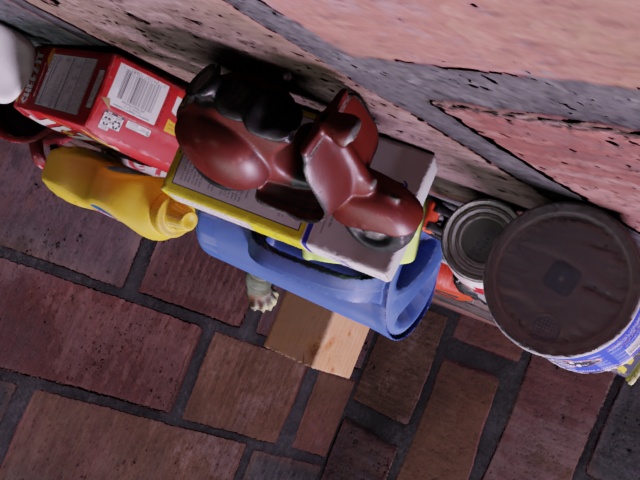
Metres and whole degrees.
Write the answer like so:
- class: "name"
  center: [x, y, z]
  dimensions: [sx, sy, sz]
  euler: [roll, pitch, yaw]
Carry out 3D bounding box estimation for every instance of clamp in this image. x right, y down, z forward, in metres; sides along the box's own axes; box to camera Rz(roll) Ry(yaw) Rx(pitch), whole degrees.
- class: "clamp"
  center: [0.154, 0.006, 1.008]
  dimensions: [0.171, 0.039, 0.120]
  euler: [27, 170, -23]

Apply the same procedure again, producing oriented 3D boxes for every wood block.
- class: "wood block"
  center: [0.021, 0.062, 1.375]
  dimensions: [0.091, 0.206, 0.090]
  euler: [19, 177, 37]

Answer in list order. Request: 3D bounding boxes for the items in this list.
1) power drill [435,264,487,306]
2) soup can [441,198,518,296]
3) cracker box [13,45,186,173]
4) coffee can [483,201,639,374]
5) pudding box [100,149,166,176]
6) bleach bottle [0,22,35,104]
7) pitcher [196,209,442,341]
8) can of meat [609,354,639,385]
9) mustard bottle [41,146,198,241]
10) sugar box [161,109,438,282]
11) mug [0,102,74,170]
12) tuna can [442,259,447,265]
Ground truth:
- class: "power drill"
  center: [0.197, 0.054, 1.322]
  dimensions: [0.184, 0.057, 0.188]
  euler: [19, 179, -31]
- class: "soup can"
  center: [0.135, 0.007, 0.861]
  dimensions: [0.068, 0.068, 0.102]
  euler: [21, 177, 15]
- class: "cracker box"
  center: [-0.161, -0.105, 0.948]
  dimensions: [0.164, 0.072, 0.214]
  euler: [24, 177, -33]
- class: "coffee can"
  center: [0.179, 0.038, 0.748]
  dimensions: [0.103, 0.103, 0.140]
  euler: [21, 177, 24]
- class: "pudding box"
  center: [-0.170, -0.090, 1.121]
  dimensions: [0.113, 0.090, 0.039]
  euler: [23, 178, -21]
- class: "bleach bottle"
  center: [-0.367, -0.191, 1.026]
  dimensions: [0.102, 0.068, 0.251]
  euler: [25, 178, -38]
- class: "pitcher"
  center: [-0.007, 0.001, 1.069]
  dimensions: [0.243, 0.145, 0.149]
  euler: [19, 156, 25]
- class: "can of meat"
  center: [0.237, 0.059, 0.867]
  dimensions: [0.084, 0.057, 0.102]
  euler: [25, 140, 9]
- class: "mustard bottle"
  center: [-0.175, -0.040, 0.994]
  dimensions: [0.096, 0.058, 0.192]
  euler: [21, 180, -44]
- class: "sugar box"
  center: [-0.014, -0.043, 0.762]
  dimensions: [0.176, 0.093, 0.048]
  euler: [22, 174, 10]
- class: "mug"
  center: [-0.284, -0.129, 1.088]
  dimensions: [0.093, 0.117, 0.081]
  euler: [-13, 176, 10]
- class: "tuna can"
  center: [0.137, 0.006, 1.173]
  dimensions: [0.086, 0.034, 0.086]
  euler: [22, 177, 1]
